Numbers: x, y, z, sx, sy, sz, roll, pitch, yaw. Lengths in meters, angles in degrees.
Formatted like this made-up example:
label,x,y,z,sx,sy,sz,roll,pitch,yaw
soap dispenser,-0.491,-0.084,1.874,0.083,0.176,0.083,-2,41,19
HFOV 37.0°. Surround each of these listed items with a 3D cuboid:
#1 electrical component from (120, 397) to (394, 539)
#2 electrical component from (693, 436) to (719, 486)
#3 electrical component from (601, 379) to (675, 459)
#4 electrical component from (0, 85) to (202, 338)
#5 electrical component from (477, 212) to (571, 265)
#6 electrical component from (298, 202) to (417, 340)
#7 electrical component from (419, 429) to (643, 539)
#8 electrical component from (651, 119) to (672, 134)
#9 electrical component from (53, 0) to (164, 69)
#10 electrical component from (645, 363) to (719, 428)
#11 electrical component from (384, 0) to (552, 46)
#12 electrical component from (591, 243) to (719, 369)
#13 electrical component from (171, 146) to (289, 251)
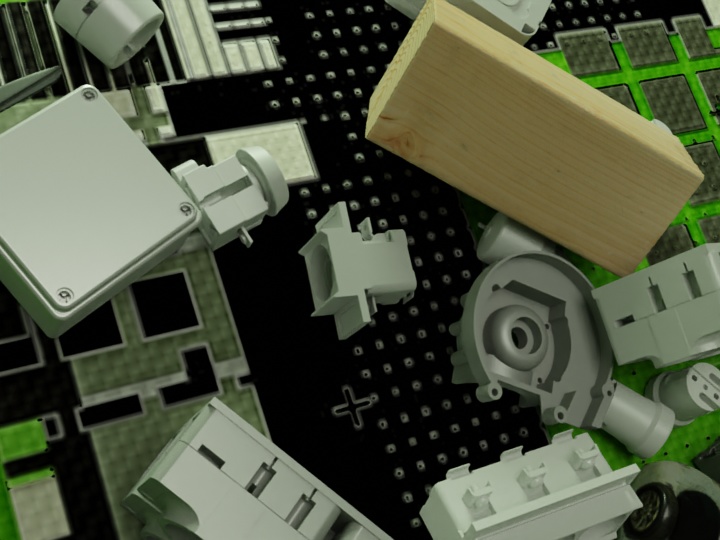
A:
label,x,y,z,sx,sy,sz,roll,pitch,yaw
electrical component,-0.037,0.161,0.588,0.186,0.105,0.060,39,62,-4
electrical component,0.274,0.144,0.758,0.081,0.042,0.063,-31,80,-29
electrical component,0.186,0.101,0.739,0.046,0.040,0.040,32,62,-2
electrical component,-0.171,-0.035,0.635,0.109,0.056,0.108,-40,89,-29
electrical component,0.118,-0.011,0.752,0.078,0.040,0.040,28,63,-10
electrical component,0.000,0.000,0.700,0.064,0.042,0.081,-4,73,-25
electrical component,0.104,0.149,0.673,0.121,0.078,0.063,-13,54,-26
electrical component,0.211,-0.089,0.816,0.040,0.046,0.040,8,68,-19
electrical component,-0.160,-0.163,0.689,0.047,0.055,0.055,45,61,-6
electrical component,0.230,0.087,0.758,0.040,0.046,0.040,8,68,-19
electrical component,0.083,-0.212,0.803,0.113,0.057,0.078,32,62,-8
electrical component,0.243,0.024,0.735,0.150,0.089,0.061,-3,72,-46
electrical component,-0.079,-0.048,0.684,0.055,0.048,0.066,-31,84,-21
